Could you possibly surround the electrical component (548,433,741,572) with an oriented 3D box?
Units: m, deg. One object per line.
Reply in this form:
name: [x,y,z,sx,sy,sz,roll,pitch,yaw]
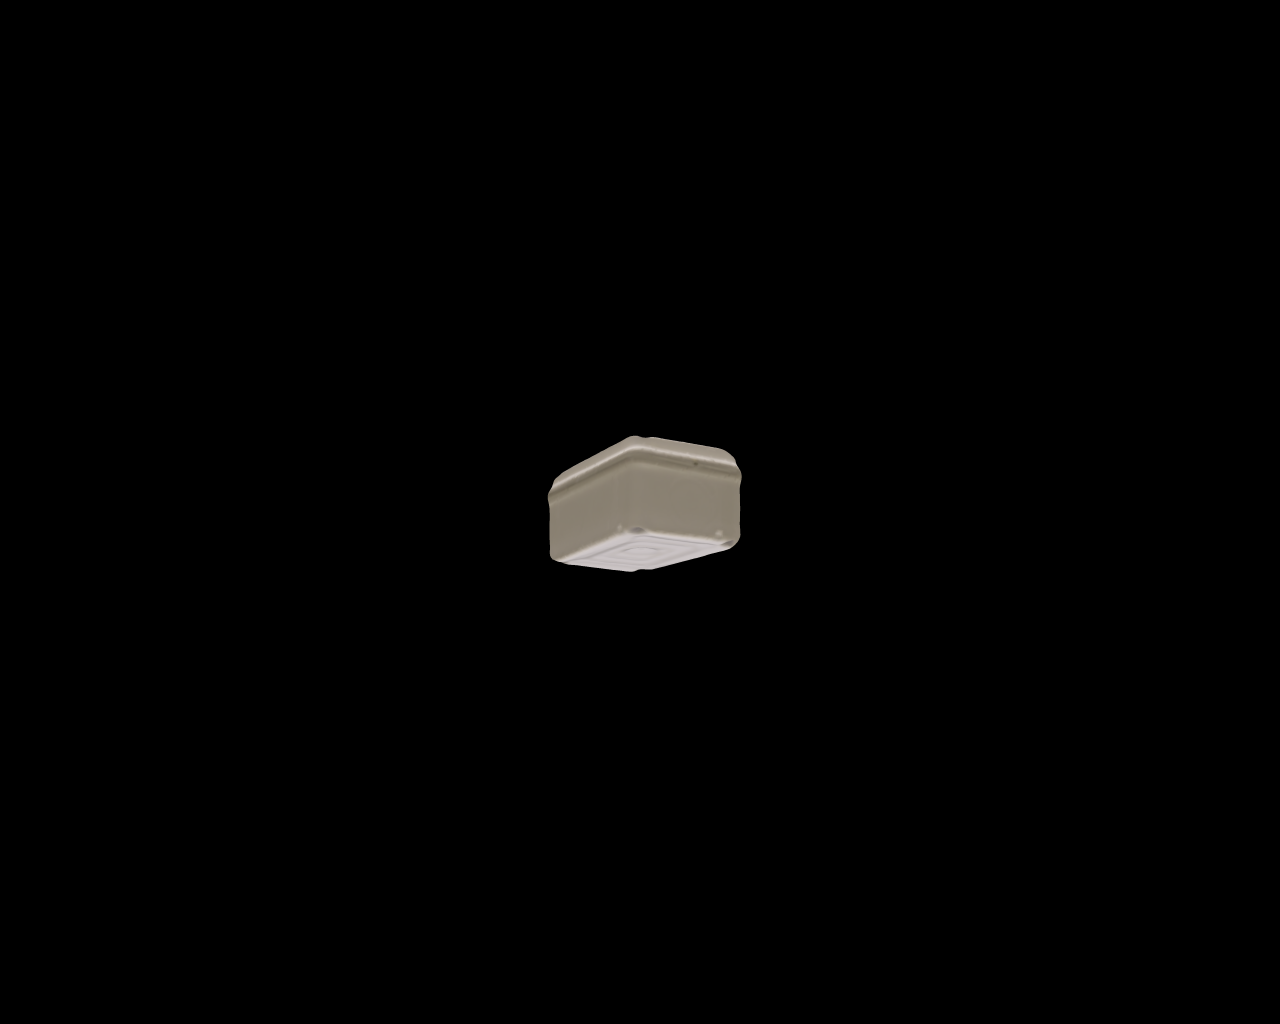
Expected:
electrical component: [0.001,-0.003,0.650,0.078,0.057,0.113,8,-16,-31]
